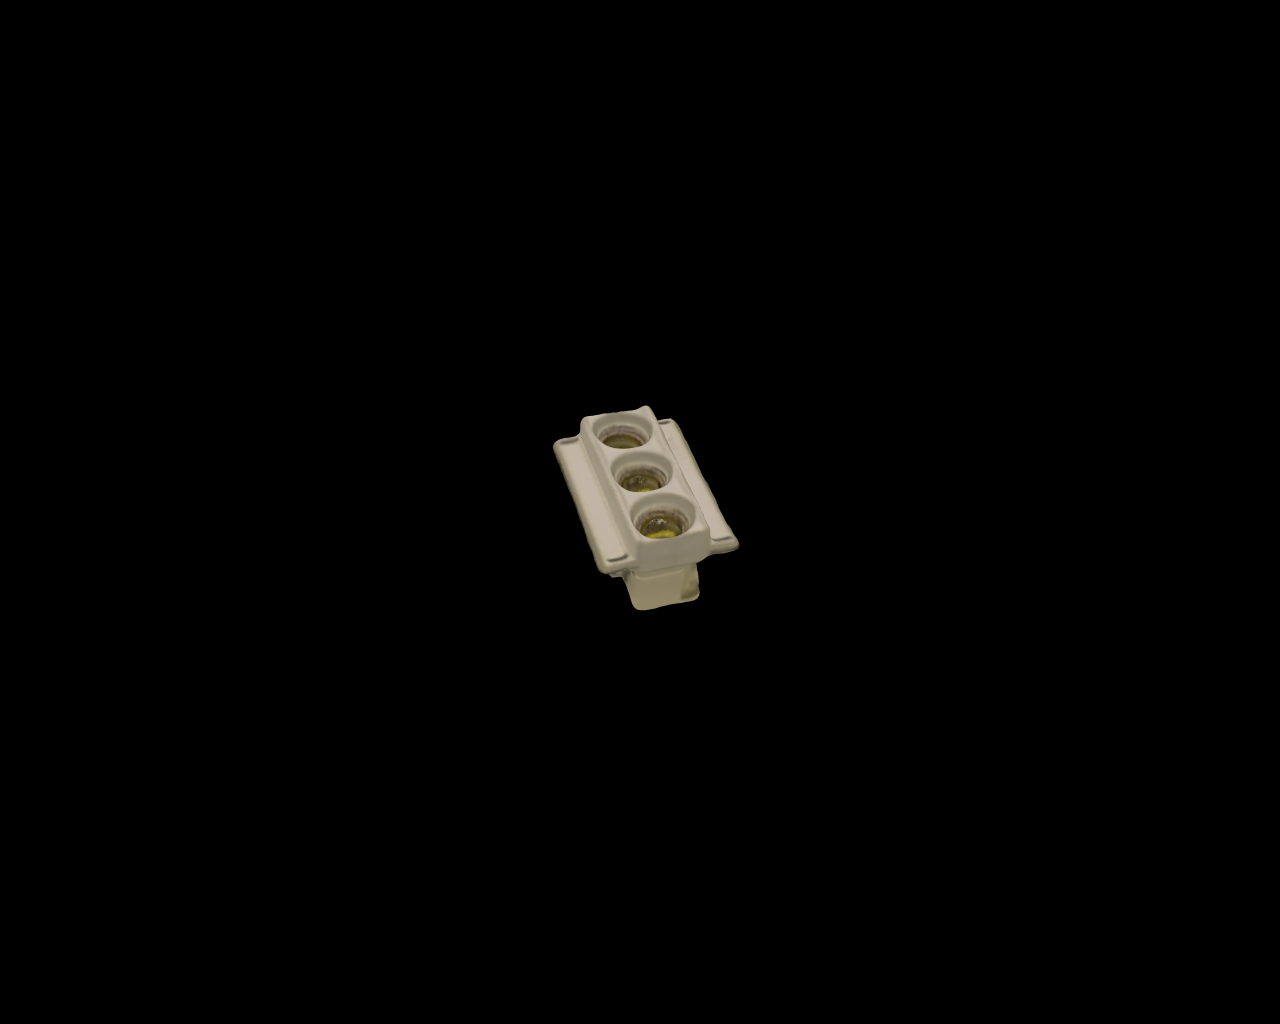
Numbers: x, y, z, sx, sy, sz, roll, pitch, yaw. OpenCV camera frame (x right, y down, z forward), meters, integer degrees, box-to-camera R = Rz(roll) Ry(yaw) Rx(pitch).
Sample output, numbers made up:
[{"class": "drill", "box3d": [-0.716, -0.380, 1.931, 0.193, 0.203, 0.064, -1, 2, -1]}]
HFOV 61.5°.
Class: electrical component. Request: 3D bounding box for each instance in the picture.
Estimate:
[{"class": "electrical component", "box3d": [0.001, -0.003, 0.650, 0.079, 0.063, 0.121, -11, 43, -12]}]
